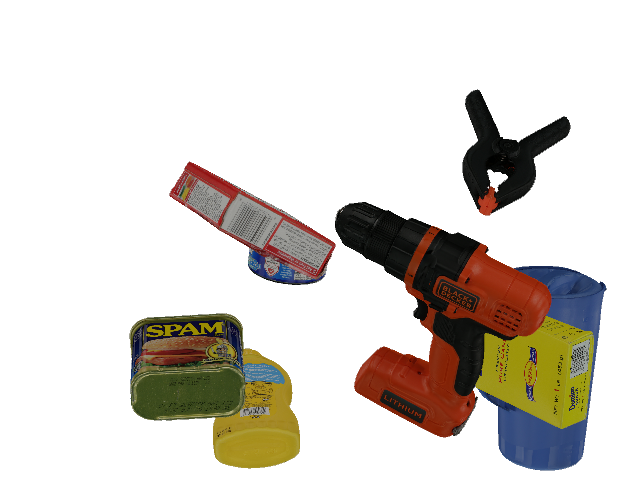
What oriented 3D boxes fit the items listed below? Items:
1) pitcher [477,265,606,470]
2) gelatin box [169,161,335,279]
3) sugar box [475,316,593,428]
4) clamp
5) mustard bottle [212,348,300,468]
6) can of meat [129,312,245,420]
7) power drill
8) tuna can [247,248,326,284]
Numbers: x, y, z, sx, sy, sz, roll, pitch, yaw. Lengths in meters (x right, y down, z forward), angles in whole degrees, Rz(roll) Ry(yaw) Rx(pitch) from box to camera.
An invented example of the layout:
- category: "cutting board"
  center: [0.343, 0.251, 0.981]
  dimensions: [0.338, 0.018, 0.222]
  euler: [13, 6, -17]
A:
- category: "pitcher"
  center: [0.273, 0.161, 1.340]
  dimensions: [0.149, 0.243, 0.144]
  euler: [5, 16, 18]
- category: "gelatin box"
  center: [-0.044, -0.012, 0.693]
  dimensions: [0.089, 0.030, 0.073]
  euler: [29, 2, -38]
- category: "sugar box"
  center: [0.189, 0.112, 1.073]
  dimensions: [0.048, 0.093, 0.177]
  euler: [-13, 22, -39]
- category: "clamp"
  center: [0.193, -0.100, 1.167]
  dimensions: [0.120, 0.039, 0.171]
  euler: [21, 49, 18]
- category: "mustard bottle"
  center: [-0.080, 0.185, 1.250]
  dimensions: [0.096, 0.058, 0.191]
  euler: [-5, 28, -5]
- category: "can of meat"
  center: [-0.116, 0.110, 0.929]
  dimensions: [0.102, 0.057, 0.084]
  euler: [-3, 28, -6]
- category: "power drill"
  center: [0.082, 0.068, 0.892]
  dimensions: [0.184, 0.188, 0.057]
  euler: [28, 46, 15]
- category: "tuna can"
  center: [-0.034, 0.016, 1.135]
  dimensions: [0.086, 0.034, 0.086]
  euler: [8, 19, -3]
